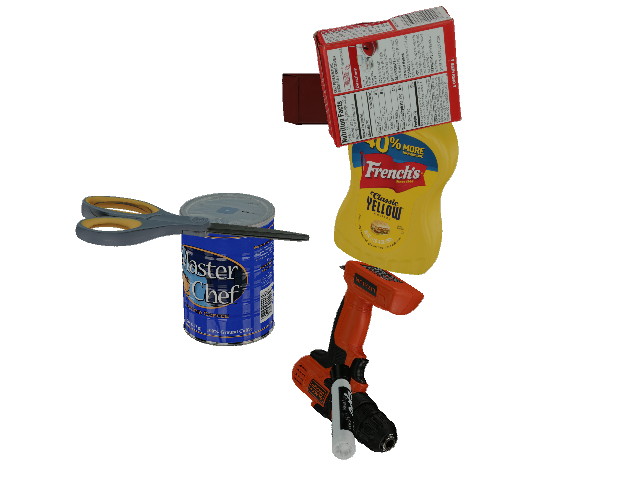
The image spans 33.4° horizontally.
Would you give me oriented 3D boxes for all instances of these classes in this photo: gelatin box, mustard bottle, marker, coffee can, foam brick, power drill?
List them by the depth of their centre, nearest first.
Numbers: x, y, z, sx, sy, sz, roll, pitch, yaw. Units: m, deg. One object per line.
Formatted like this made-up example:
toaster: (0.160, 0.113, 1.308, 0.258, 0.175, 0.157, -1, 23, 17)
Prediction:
gelatin box: (0.045, -0.107, 0.699, 0.089, 0.073, 0.030, -12, 33, -3)
marker: (0.018, 0.140, 0.897, 0.020, 0.020, 0.121, 0, 25, 0)
mustard bottle: (0.070, -0.067, 0.935, 0.096, 0.192, 0.058, 20, 33, 19)
foam brick: (0.004, -0.149, 1.121, 0.078, 0.051, 0.053, -3, 12, -19)
coffee can: (-0.101, 0.030, 1.170, 0.103, 0.140, 0.103, 1, 23, -1)
power drill: (0.051, 0.131, 1.245, 0.057, 0.188, 0.185, 13, 14, -41)

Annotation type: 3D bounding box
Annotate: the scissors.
scissors: (-0.119, -0.007, 0.909, 0.202, 0.016, 0.096, 12, 23, 14)
